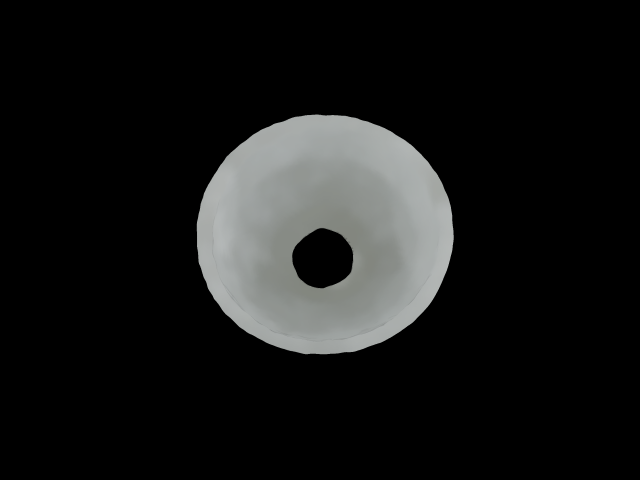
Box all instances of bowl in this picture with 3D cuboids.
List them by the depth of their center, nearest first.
[{"bbox_3d":[0.004,0.001,0.400,0.167,0.075,0.167,0,70,0],"label":"bowl"}]
